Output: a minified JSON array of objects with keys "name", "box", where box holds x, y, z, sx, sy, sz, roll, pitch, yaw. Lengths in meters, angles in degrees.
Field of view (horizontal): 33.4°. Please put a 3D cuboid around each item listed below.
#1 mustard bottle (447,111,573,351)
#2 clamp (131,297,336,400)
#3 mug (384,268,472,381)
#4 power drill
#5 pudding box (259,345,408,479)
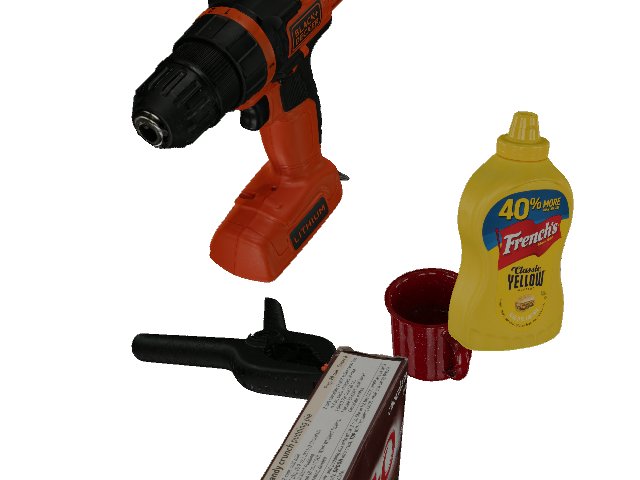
[{"name":"mustard bottle","box":[0.156,-0.009,0.861,0.096,0.192,0.058,-5,20,-19]},{"name":"clamp","box":[-0.046,0.097,0.962,0.210,0.036,0.164,13,23,42]},{"name":"mug","box":[0.118,0.094,1.074,0.093,0.081,0.117,-19,38,-17]},{"name":"power drill","box":[-0.038,-0.064,0.638,0.057,0.188,0.184,24,51,22]},{"name":"pudding box","box":[0.006,0.113,0.467,0.039,0.090,0.113,10,29,13]}]
